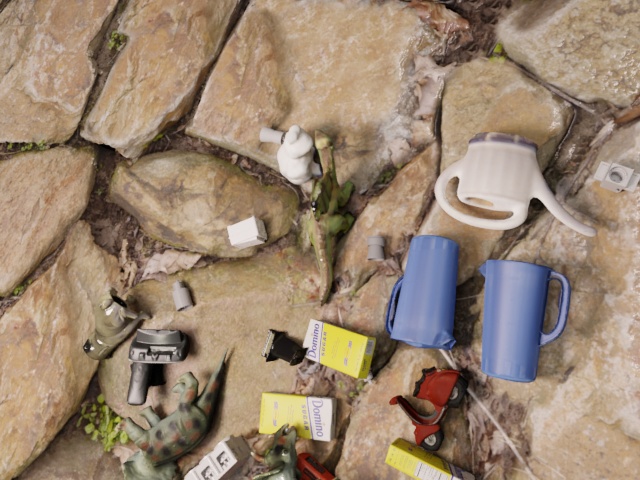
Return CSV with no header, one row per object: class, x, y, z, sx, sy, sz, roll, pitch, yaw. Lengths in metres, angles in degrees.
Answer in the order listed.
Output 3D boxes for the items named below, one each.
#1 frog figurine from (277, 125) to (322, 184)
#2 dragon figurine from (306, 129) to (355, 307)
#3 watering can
frog figurine,-0.065,-0.218,1.311,0.122,0.158,0.139,-5,77,19
dragon figurine,0.004,-0.061,1.210,0.122,0.240,0.416,-1,75,14
watering can,0.436,-0.125,1.148,0.348,0.103,0.226,11,80,22
